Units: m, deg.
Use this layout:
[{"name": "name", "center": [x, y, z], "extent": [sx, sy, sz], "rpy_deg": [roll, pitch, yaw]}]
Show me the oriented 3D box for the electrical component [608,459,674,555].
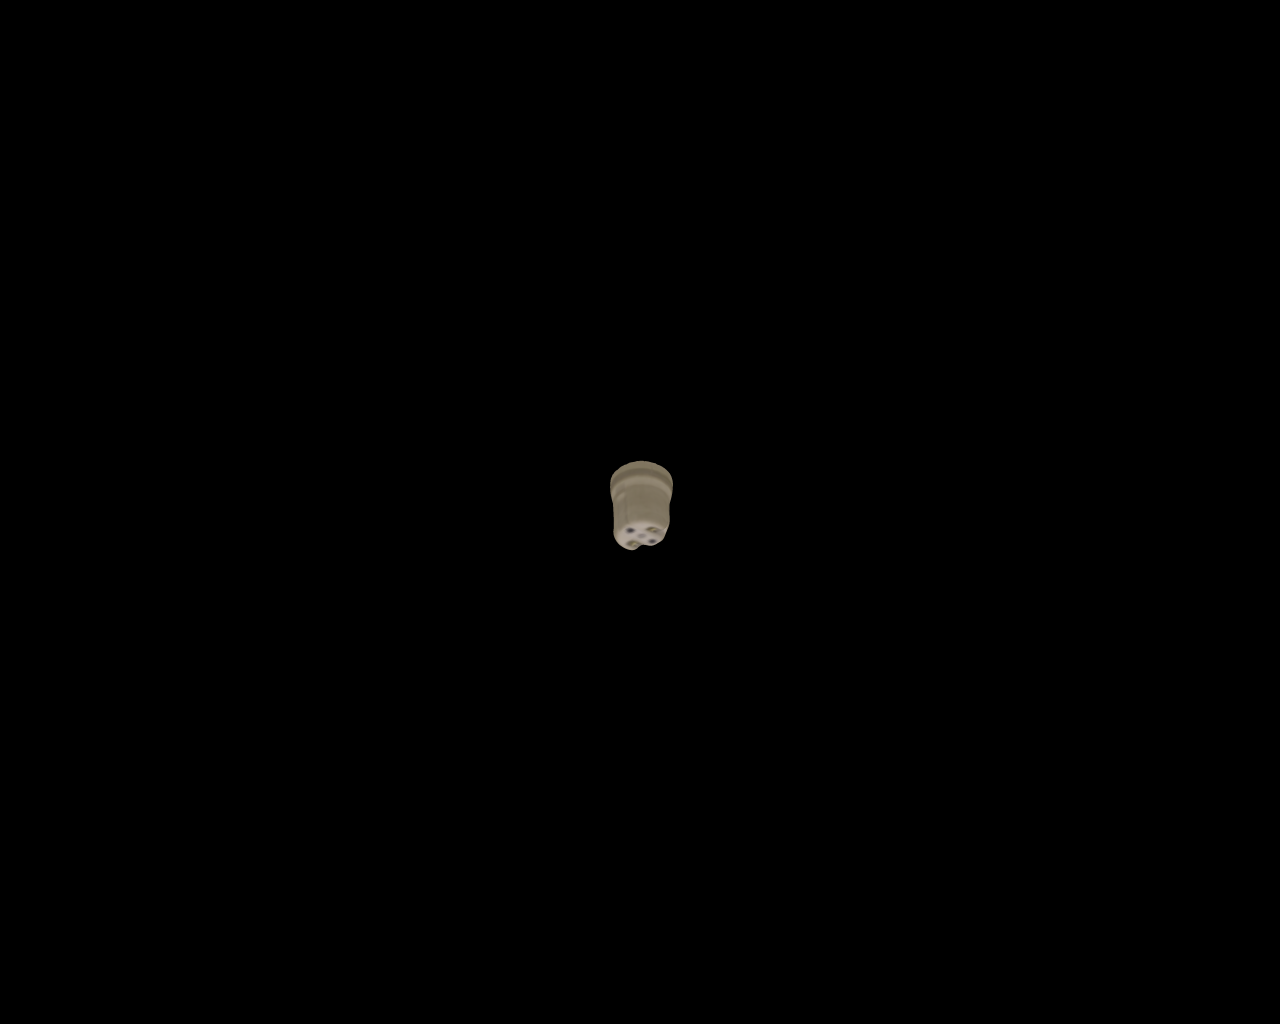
[{"name": "electrical component", "center": [0.001, -0.003, 0.650], "extent": [0.040, 0.046, 0.040], "rpy_deg": [0, -40, 0]}]
